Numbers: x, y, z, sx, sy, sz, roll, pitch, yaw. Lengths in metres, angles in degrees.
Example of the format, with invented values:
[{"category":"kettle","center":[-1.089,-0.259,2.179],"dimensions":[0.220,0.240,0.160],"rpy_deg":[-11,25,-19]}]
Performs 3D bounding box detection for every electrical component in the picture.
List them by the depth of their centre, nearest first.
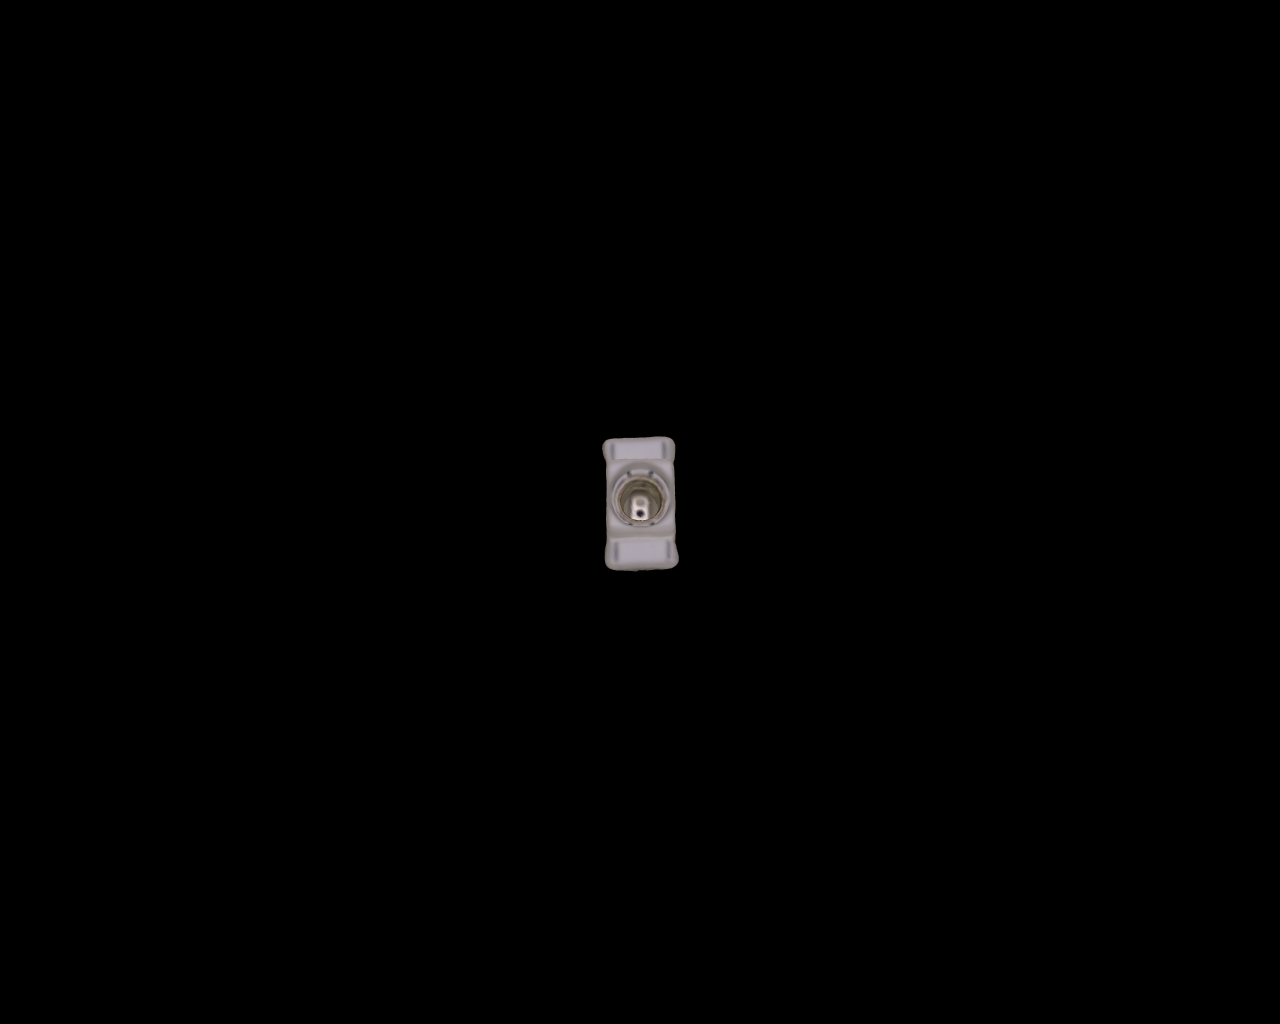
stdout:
[{"category":"electrical component","center":[0.001,-0.003,0.650],"dimensions":[0.042,0.081,0.063],"rpy_deg":[0,-15,0]}]
